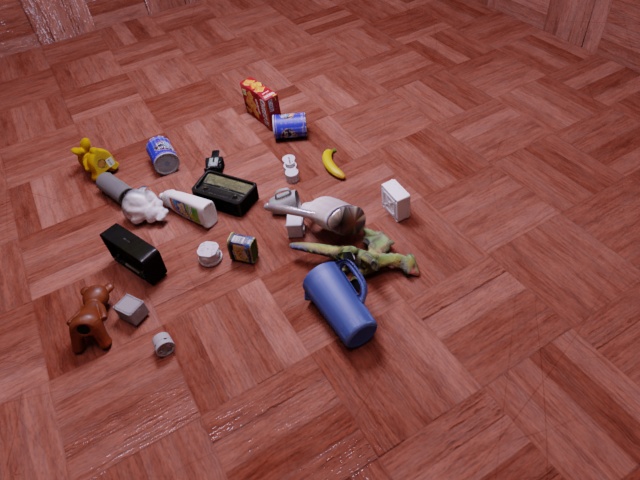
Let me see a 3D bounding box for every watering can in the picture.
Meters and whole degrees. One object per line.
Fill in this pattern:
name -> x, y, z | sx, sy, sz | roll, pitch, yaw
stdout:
watering can -> 0.005, -0.087, 1.725 | 0.348, 0.103, 0.226 | -4, 19, -34

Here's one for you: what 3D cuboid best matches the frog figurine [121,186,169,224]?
frog figurine -> -0.639, -0.112, 1.874 | 0.161, 0.121, 0.137 | 39, 93, 25

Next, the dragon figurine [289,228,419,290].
dragon figurine -> 0.128, 0.034, 1.684 | 0.413, 0.119, 0.247 | 24, 36, 24
